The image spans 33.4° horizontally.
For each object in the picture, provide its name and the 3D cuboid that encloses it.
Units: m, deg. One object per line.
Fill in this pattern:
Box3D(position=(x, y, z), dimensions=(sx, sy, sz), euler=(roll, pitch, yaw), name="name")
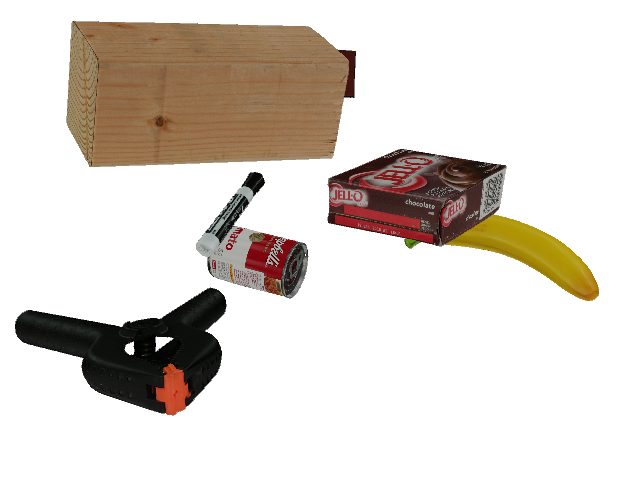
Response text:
Box3D(position=(-0.092, -0.120, 0.868), dimensions=(0.205, 0.091, 0.090), euler=(-4, 31, -25), name="wood block")
Box3D(position=(0.070, -0.033, 0.765), dimensions=(0.090, 0.039, 0.113), euler=(13, 20, 29), name="pudding box")
Box3D(position=(-0.088, -0.029, 1.064), dimensions=(0.020, 0.020, 0.121), euler=(0, 39, 31), name="marker")
Box3D(position=(-0.006, -0.183, 1.163), dimensions=(0.078, 0.051, 0.053), euler=(0, 11, -15), name="foam brick")
Box3D(position=(0.186, 0.009, 1.052), dimensions=(0.198, 0.069, 0.037), euler=(15, -31, 26), name="banana")
Box3D(position=(-0.117, 0.073, 0.765), dimensions=(0.164, 0.036, 0.210), euler=(-9, 14, -25), name="clamp")
Box3D(position=(-0.074, 0.023, 1.266), dimensions=(0.102, 0.068, 0.068), euler=(14, 5, 20), name="soup can")
